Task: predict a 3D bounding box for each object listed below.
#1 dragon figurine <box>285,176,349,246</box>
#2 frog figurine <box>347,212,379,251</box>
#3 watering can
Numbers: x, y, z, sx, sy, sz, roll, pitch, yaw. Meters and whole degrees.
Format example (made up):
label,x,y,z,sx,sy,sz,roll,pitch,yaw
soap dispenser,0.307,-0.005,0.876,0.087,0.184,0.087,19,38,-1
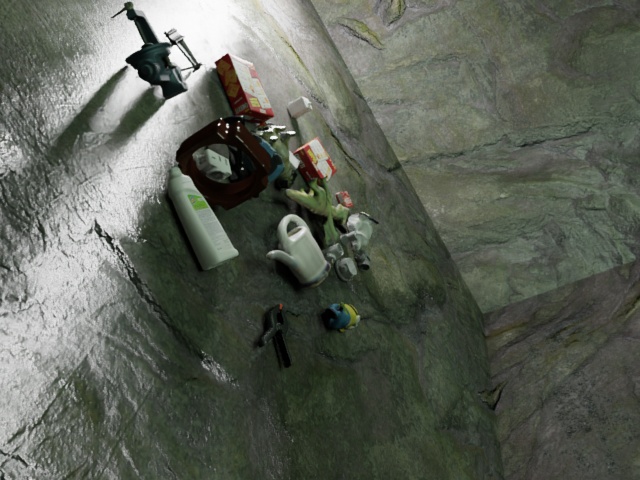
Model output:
label,x,y,z,sx,sy,sz,roll,pitch,yaw
dragon figurine,0.006,-0.091,1.817,0.243,0.121,0.414,64,27,-1
frog figurine,0.162,-0.027,2.151,0.135,0.123,0.161,45,64,-57
watering can,-0.066,0.051,1.526,0.222,0.103,0.354,58,20,-14
